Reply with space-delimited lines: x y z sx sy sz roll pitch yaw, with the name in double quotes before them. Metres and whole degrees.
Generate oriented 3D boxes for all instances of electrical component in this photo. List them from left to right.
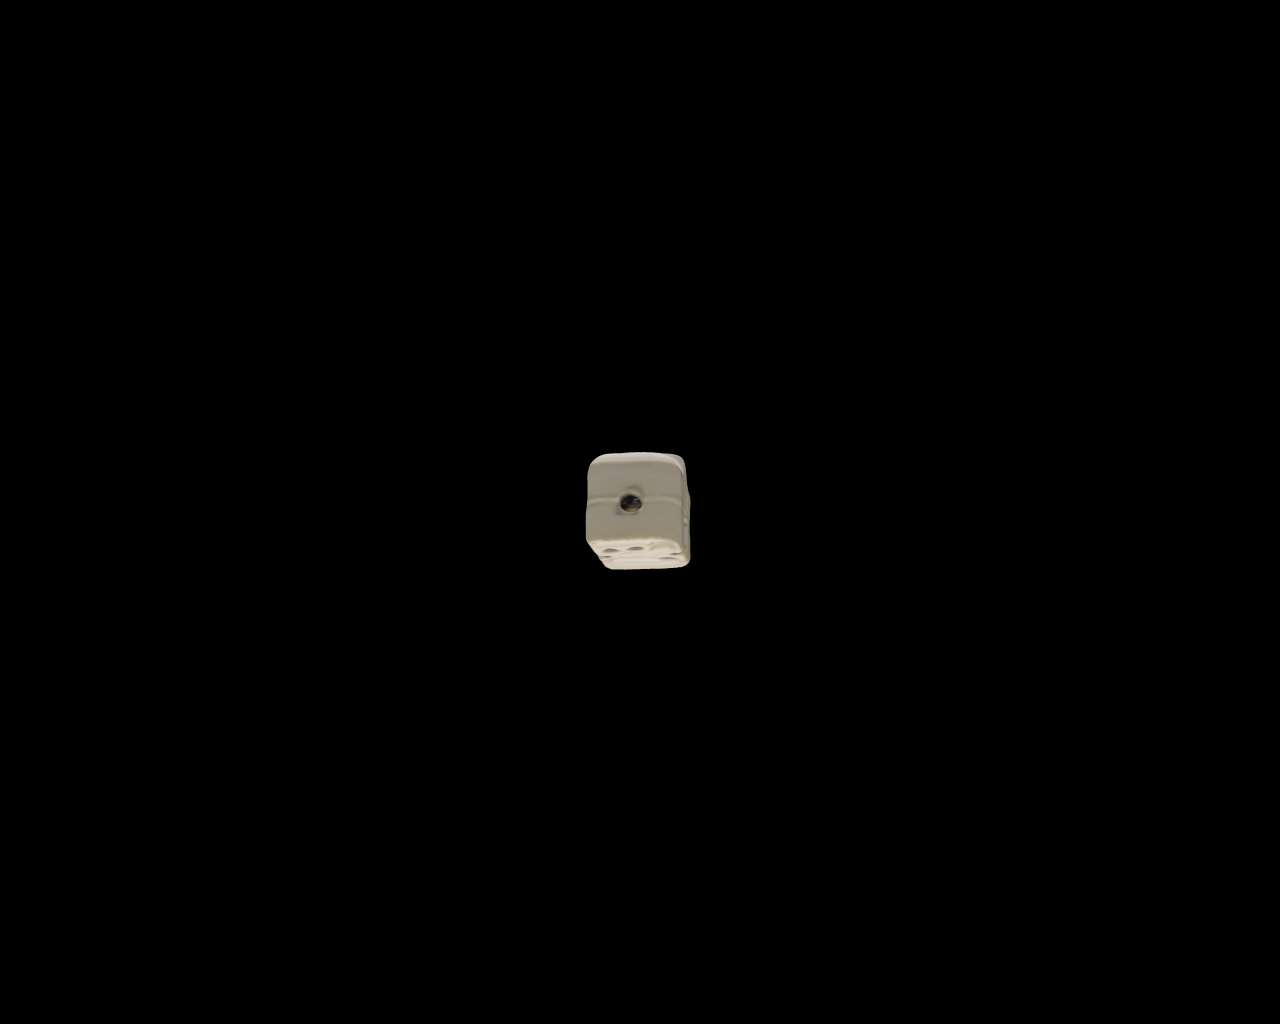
"electrical component" 0.001 -0.003 0.650 0.054 0.059 0.095 -2 -14 7
